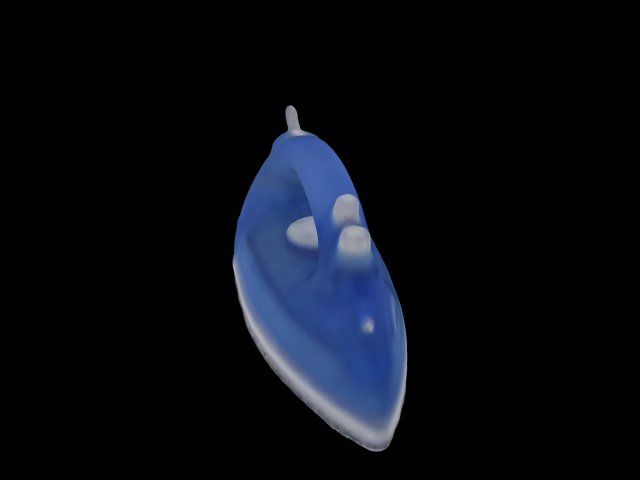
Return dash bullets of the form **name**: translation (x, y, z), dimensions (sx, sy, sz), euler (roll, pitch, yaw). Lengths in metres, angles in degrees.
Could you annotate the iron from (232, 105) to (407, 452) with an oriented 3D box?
- **iron**: translation (0.004, 0.001, 0.400), dimensions (0.119, 0.141, 0.257), euler (-7, 27, -13)
